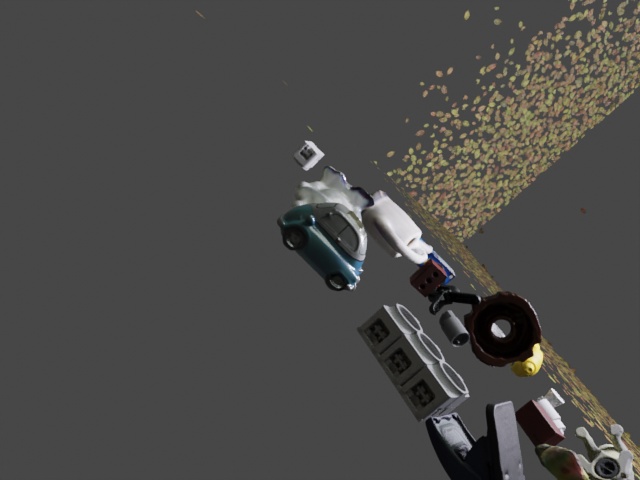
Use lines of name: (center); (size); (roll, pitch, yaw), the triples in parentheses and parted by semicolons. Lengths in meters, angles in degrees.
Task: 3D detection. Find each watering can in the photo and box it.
watering can: (0.203, -0.025, 1.366); (0.226, 0.103, 0.348); (49, 15, 13)

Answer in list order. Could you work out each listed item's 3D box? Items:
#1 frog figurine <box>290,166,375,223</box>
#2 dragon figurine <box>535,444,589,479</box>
frog figurine: (0.003, -0.047, 0.932); (0.137, 0.121, 0.162); (52, 49, -7)
dragon figurine: (0.491, 0.452, 0.902); (0.403, 0.122, 0.247); (45, 3, -43)
